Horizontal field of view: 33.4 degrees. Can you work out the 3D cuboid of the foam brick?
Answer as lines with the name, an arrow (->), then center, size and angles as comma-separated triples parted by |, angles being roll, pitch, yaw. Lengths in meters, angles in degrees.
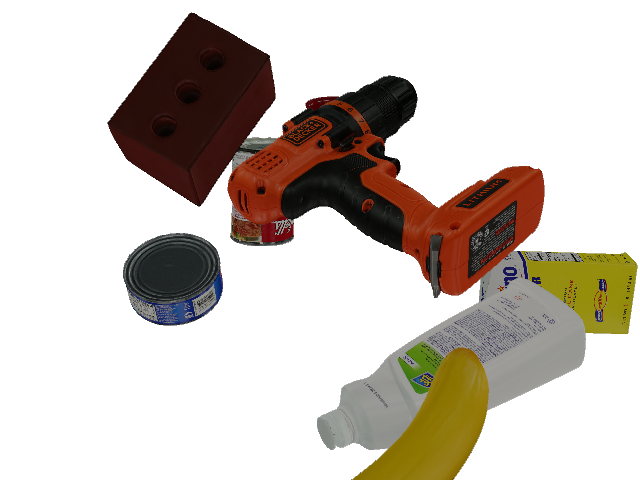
foam brick -> -0.067, -0.069, 0.569 | 0.053, 0.078, 0.051 | 31, -13, 10

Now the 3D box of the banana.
banana -> 0.044, 0.118, 0.585 | 0.070, 0.037, 0.197 | 18, 40, 41

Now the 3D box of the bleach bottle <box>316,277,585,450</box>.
bleach bottle -> 0.107, 0.115, 0.933 | 0.250, 0.068, 0.103 | -21, 33, -24

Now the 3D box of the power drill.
power drill -> 0.057, -0.045, 0.743 | 0.188, 0.057, 0.184 | 26, 49, 35

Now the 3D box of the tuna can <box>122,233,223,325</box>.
tuna can -> -0.129, 0.035, 0.946 | 0.086, 0.034, 0.086 | -3, 43, 2

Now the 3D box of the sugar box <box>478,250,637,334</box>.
sugar box -> 0.280, 0.062, 1.269 | 0.176, 0.093, 0.048 | 0, 19, -4

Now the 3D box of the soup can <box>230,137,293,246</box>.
soup can -> -0.061, -0.052, 1.120 | 0.068, 0.102, 0.068 | 1, 17, -1

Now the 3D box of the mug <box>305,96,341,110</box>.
mug -> 0.031, -0.130, 1.323 | 0.093, 0.081, 0.117 | 15, 25, 26
